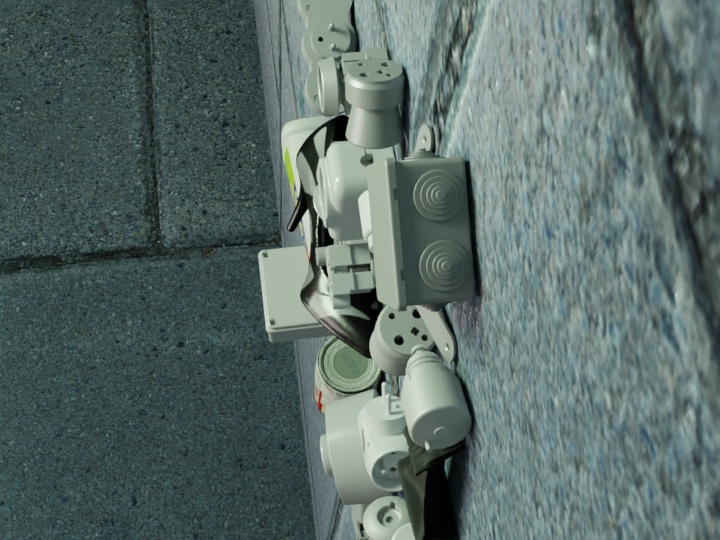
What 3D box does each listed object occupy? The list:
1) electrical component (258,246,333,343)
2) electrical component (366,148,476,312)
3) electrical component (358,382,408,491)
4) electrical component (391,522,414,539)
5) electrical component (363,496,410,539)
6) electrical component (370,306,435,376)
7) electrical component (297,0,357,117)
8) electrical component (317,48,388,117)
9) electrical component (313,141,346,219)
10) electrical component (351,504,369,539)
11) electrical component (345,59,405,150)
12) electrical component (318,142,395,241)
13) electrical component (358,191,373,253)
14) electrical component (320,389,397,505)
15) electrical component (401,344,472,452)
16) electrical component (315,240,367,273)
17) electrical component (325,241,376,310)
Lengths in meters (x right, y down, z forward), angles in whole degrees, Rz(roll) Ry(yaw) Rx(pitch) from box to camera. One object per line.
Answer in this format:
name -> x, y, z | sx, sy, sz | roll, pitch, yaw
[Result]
electrical component -> -0.066, 0.027, 1.336 | 0.056, 0.109, 0.108 | 94, 169, -68
electrical component -> 0.036, -0.024, 0.654 | 0.100, 0.048, 0.099 | -159, 64, -83
electrical component -> 0.024, 0.135, 0.922 | 0.077, 0.043, 0.079 | -108, 14, -62
electrical component -> 0.042, 0.227, 0.861 | 0.078, 0.040, 0.040 | 98, 165, -66
electrical component -> 0.029, 0.238, 0.972 | 0.062, 0.048, 0.048 | 82, 177, -46
electrical component -> 0.031, 0.049, 0.777 | 0.055, 0.045, 0.045 | 104, 159, -70
electrical component -> -0.029, -0.221, 1.041 | 0.074, 0.052, 0.138 | -157, 63, -83
electrical component -> -0.005, -0.151, 0.877 | 0.066, 0.055, 0.048 | 95, 167, -59
electrical component -> -0.014, -0.074, 1.022 | 0.057, 0.058, 0.078 | 107, 157, -67
electrical component -> 0.015, 0.242, 1.103 | 0.081, 0.042, 0.063 | -113, 20, -68
electrical component -> 0.011, -0.125, 0.806 | 0.045, 0.045, 0.055 | -105, 12, -54
electrical component -> -0.003, -0.066, 0.915 | 0.095, 0.059, 0.053 | 97, 166, -63
electrical component -> 0.022, -0.027, 0.811 | 0.040, 0.040, 0.078 | 102, 162, -69
electrical component -> -0.005, 0.172, 1.029 | 0.108, 0.060, 0.108 | -12, -90, -85
electrical component -> 0.046, 0.079, 0.695 | 0.078, 0.040, 0.040 | -103, 10, -49
electrical component -> -0.010, -0.015, 1.009 | 0.048, 0.062, 0.048 | 174, 90, -84
electrical component -> 0.000, 0.000, 0.962 | 0.048, 0.055, 0.066 | 128, 136, -81
